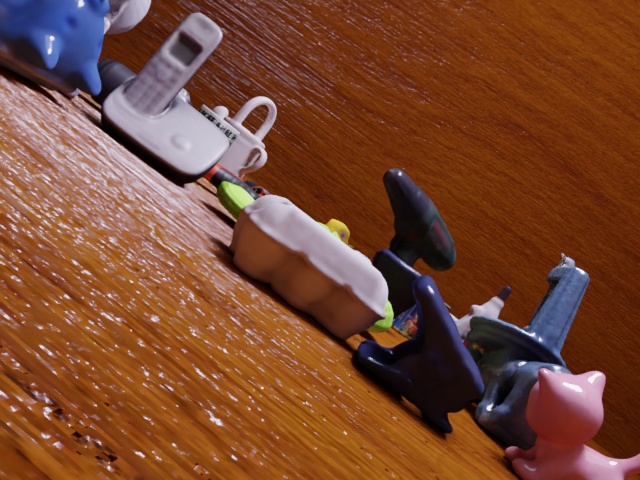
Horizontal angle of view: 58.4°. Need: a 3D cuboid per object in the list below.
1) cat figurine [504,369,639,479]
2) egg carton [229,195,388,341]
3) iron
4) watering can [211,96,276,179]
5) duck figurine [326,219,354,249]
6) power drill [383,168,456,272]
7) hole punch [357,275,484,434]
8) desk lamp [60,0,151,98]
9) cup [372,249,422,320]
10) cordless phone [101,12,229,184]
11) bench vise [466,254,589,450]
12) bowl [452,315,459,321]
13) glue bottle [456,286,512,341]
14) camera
[{"bbox_3d":[0.229,0.174,0.509,0.127,0.117,0.067,38,2,10],"label":"cat figurine"},{"bbox_3d":[-0.010,0.022,0.514,0.151,0.069,0.107,37,2,-18],"label":"egg carton"},{"bbox_3d":[-0.323,-0.266,0.593,0.258,0.141,0.119,38,2,9],"label":"iron"},{"bbox_3d":[-0.164,-0.205,1.137,0.172,0.194,0.101,38,2,8],"label":"watering can"},{"bbox_3d":[0.009,0.003,0.961,0.104,0.086,0.078,38,2,19],"label":"duck figurine"},{"bbox_3d":[0.128,0.017,0.961,0.231,0.208,0.075,36,3,-39],"label":"power drill"},{"bbox_3d":[0.094,0.090,0.475,0.101,0.091,0.109,38,2,6],"label":"hole punch"},{"bbox_3d":[-0.307,-0.309,0.772,0.118,0.213,0.202,36,3,-29],"label":"desk lamp"},{"bbox_3d":[0.094,0.069,0.836,0.092,0.095,0.117,36,3,-35],"label":"cup"},{"bbox_3d":[-0.160,-0.175,0.705,0.148,0.185,0.094,37,2,-8],"label":"cordless phone"},{"bbox_3d":[0.258,0.125,0.656,0.122,0.219,0.207,36,2,-27],"label":"bench vise"},{"bbox_3d":[0.225,0.168,1.114,0.167,0.074,0.167,37,2,-1],"label":"bowl"},{"bbox_3d":[0.274,0.150,0.994,0.078,0.173,0.037,37,2,0],"label":"glue bottle"},{"bbox_3d":[-0.266,-0.211,0.858,0.137,0.101,0.143,37,2,-5],"label":"camera"}]
